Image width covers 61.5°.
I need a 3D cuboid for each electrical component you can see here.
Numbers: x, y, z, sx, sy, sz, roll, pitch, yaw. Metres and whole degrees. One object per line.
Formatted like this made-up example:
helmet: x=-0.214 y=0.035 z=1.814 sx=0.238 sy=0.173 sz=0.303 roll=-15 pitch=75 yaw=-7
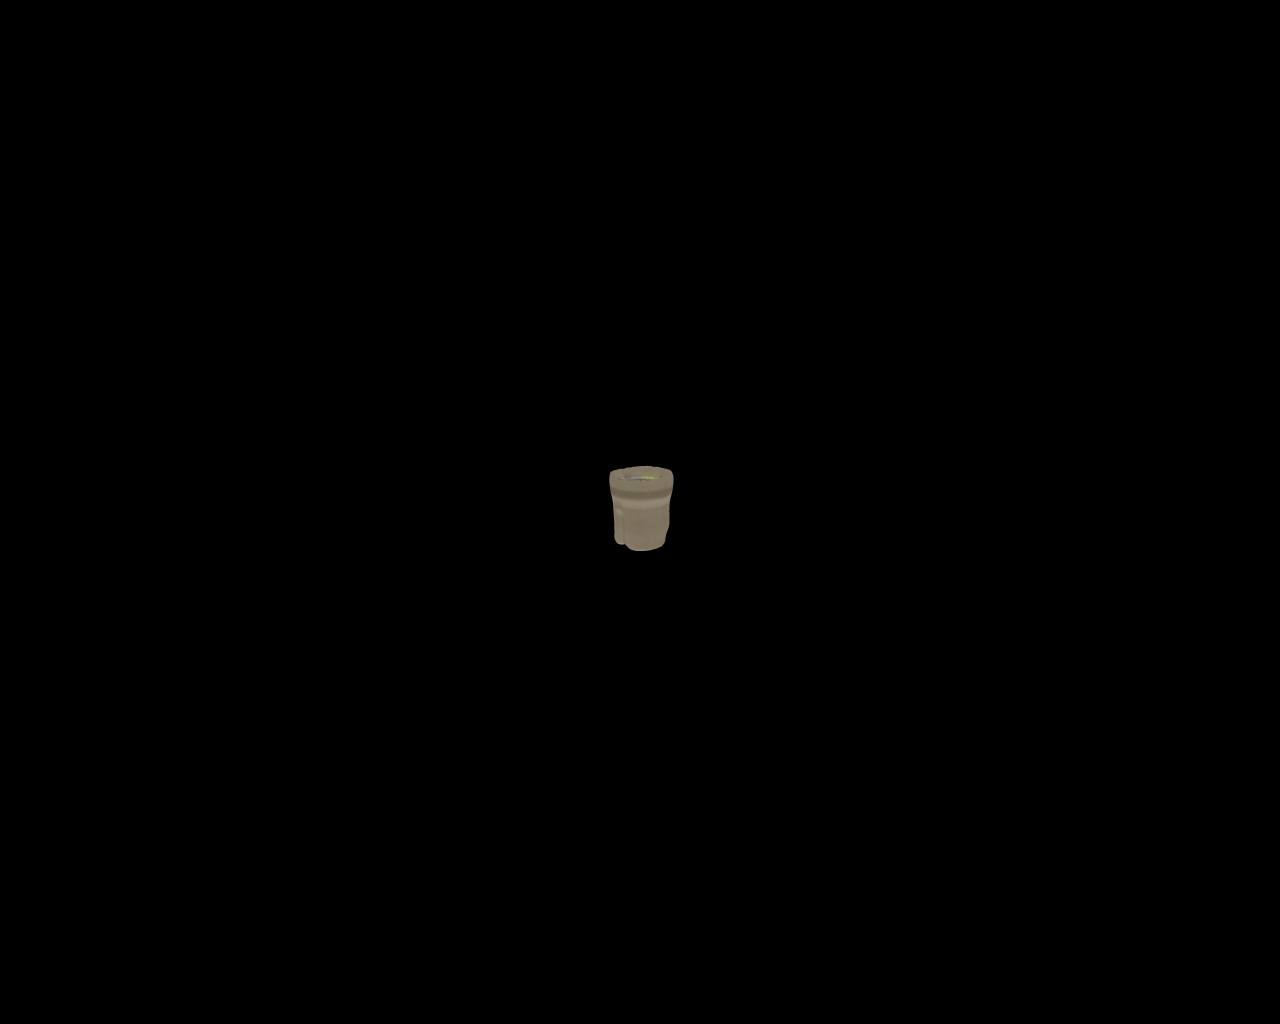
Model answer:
electrical component: x=0.001 y=-0.003 z=0.650 sx=0.040 sy=0.046 sz=0.040 roll=0 pitch=16 yaw=0
